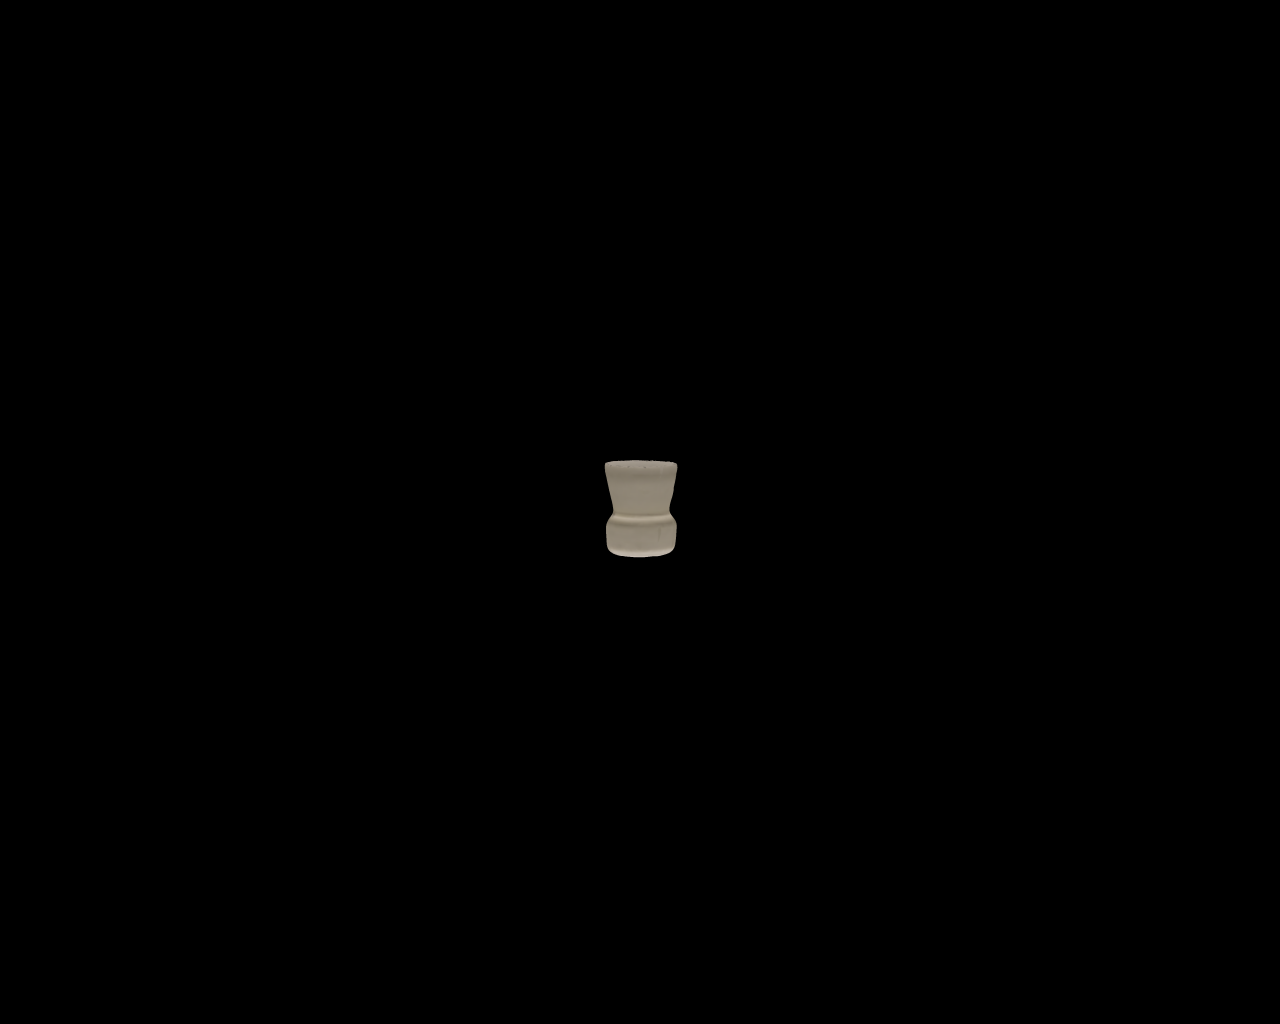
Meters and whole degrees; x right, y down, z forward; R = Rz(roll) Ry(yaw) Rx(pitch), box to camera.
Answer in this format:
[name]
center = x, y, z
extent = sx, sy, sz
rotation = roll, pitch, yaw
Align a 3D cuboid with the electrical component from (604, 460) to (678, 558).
[electrical component]
center = 0.001, -0.003, 0.650
extent = 0.045, 0.055, 0.045
rotation = 0, 7, 0
